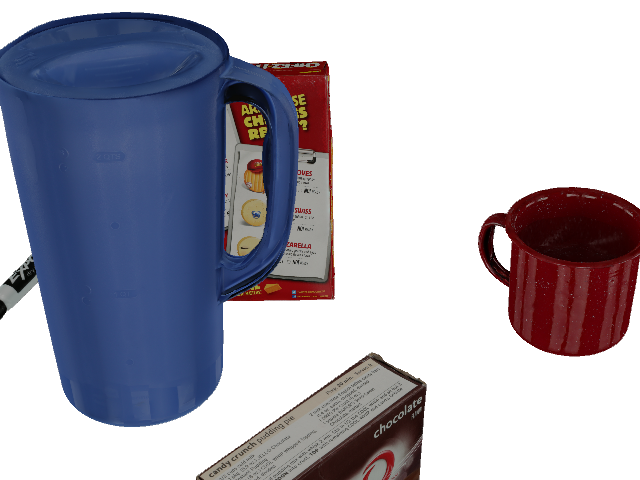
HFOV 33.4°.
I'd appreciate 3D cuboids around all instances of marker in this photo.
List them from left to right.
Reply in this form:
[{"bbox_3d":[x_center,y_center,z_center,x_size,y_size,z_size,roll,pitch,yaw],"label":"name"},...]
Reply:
[{"bbox_3d":[-0.224,0.028,0.813,0.020,0.020,0.121,0,38,35],"label":"marker"}]

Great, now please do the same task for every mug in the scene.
[{"bbox_3d":[0.158,0.019,0.717,0.117,0.081,0.093,20,41,30],"label":"mug"}]

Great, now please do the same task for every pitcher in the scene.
[{"bbox_3d":[-0.107,-0.008,0.655,0.144,0.243,0.149,-24,39,-33],"label":"pitcher"}]

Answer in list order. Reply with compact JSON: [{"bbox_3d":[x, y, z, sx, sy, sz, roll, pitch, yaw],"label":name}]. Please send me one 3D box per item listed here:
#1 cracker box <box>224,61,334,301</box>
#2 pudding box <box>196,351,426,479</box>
[{"bbox_3d":[-0.070,-0.052,0.978,0.164,0.214,0.072,-1,21,2],"label":"cracker box"},{"bbox_3d":[-0.002,0.116,0.482,0.039,0.090,0.113,29,45,33],"label":"pudding box"}]
